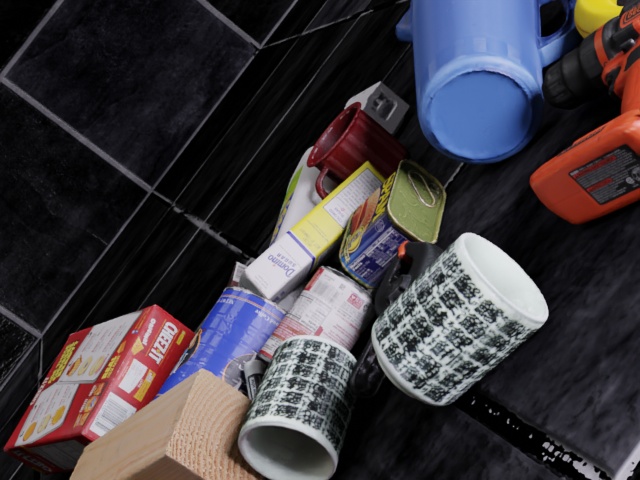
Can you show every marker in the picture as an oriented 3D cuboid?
[{"bbox_3d":[-0.050,0.160,0.942,0.020,0.020,0.121,-44,41,30],"label":"marker"}]

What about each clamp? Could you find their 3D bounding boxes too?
[{"bbox_3d":[0.067,0.057,0.873,0.120,0.039,0.171,-43,12,15],"label":"clamp"}]

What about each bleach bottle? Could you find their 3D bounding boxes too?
[{"bbox_3d":[-0.028,0.009,1.205,0.103,0.068,0.250,120,173,-45],"label":"bleach bottle"}]

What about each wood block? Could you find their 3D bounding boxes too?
[{"bbox_3d":[-0.135,0.203,0.922,0.206,0.090,0.090,-36,24,42],"label":"wood block"}]

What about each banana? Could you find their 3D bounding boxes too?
[{"bbox_3d":[0.252,-0.191,0.906,0.069,0.037,0.198,-28,20,3],"label":"banana"}]

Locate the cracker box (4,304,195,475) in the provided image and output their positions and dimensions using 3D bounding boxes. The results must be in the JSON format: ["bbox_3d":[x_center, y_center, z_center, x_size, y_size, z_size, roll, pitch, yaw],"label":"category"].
[{"bbox_3d":[-0.245,0.172,1.186,0.214,0.072,0.164,-21,36,50],"label":"cracker box"}]

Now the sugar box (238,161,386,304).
[{"bbox_3d":[-0.007,0.001,1.094,0.176,0.048,0.093,-39,-8,-17],"label":"sugar box"}]

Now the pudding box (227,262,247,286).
[{"bbox_3d":[-0.102,0.093,1.245,0.113,0.039,0.090,-80,12,-63],"label":"pudding box"}]

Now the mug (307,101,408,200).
[{"bbox_3d":[0.039,-0.085,1.195,0.117,0.081,0.093,-59,16,-24],"label":"mug"}]

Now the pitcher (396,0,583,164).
[{"bbox_3d":[0.158,-0.178,1.002,0.149,0.145,0.242,-57,14,34],"label":"pitcher"}]

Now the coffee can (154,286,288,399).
[{"bbox_3d":[-0.086,0.131,1.034,0.140,0.102,0.103,-58,16,-21],"label":"coffee can"}]

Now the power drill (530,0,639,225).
[{"bbox_3d":[0.212,-0.100,0.766,0.185,0.057,0.187,-33,24,51],"label":"power drill"}]

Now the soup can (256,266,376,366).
[{"bbox_3d":[-0.001,0.082,0.959,0.102,0.068,0.069,-54,15,-10],"label":"soup can"}]

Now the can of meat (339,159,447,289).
[{"bbox_3d":[0.067,-0.014,1.002,0.084,0.057,0.102,-45,16,36],"label":"can of meat"}]
